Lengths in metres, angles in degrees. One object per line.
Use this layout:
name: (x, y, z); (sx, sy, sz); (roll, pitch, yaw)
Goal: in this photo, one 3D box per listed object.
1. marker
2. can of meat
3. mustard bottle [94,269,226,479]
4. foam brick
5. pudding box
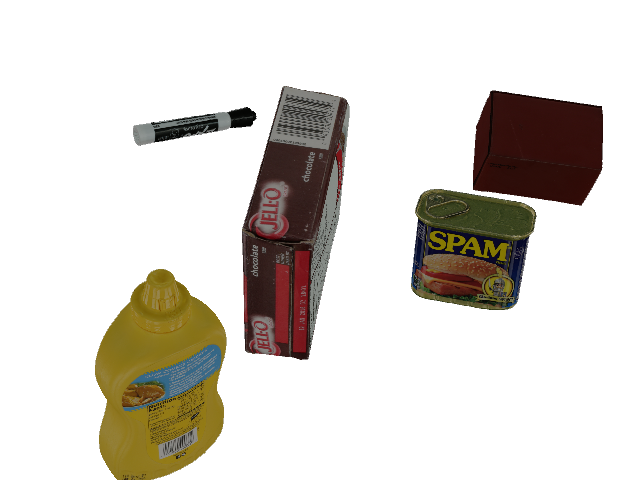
marker: (-0.117, -0.108, 1.007); (0.120, 0.020, 0.020); (-13, 6, -26)
can of meat: (0.131, 0.010, 0.938); (0.102, 0.084, 0.057); (10, 34, 11)
mustard bottle: (-0.114, 0.093, 0.768); (0.096, 0.192, 0.058); (-21, 51, -26)
foam brick: (0.147, -0.062, 0.723); (0.078, 0.051, 0.053); (9, -25, -1)
pudding box: (-0.013, -0.009, 0.550); (0.039, 0.113, 0.090); (10, -43, 5)
